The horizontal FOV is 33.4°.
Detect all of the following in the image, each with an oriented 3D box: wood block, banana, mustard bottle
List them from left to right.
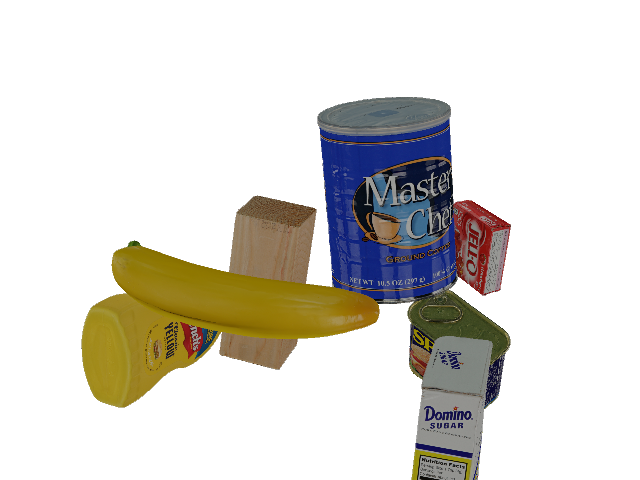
[{"bbox_3d":[-0.140,0.077,1.003,0.058,0.096,0.191,10,21,29],"label":"mustard bottle"},{"bbox_3d":[-0.063,0.030,0.678,0.198,0.037,0.069,15,33,25],"label":"banana"},{"bbox_3d":[-0.072,0.055,1.444,0.090,0.206,0.090,13,21,11],"label":"wood block"}]

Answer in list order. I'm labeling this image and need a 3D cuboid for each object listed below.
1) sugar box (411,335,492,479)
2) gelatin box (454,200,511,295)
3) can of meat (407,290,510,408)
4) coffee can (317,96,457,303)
[{"bbox_3d":[0.084,0.162,0.725,0.048,0.176,0.093,5,17,11],"label":"sugar box"},{"bbox_3d":[0.181,0.007,1.235,0.030,0.089,0.073,-13,32,-28],"label":"gelatin box"},{"bbox_3d":[0.133,0.110,1.048,0.057,0.084,0.102,-35,54,-26],"label":"can of meat"},{"bbox_3d":[0.054,-0.034,0.841,0.103,0.140,0.103,-5,19,1],"label":"coffee can"}]
